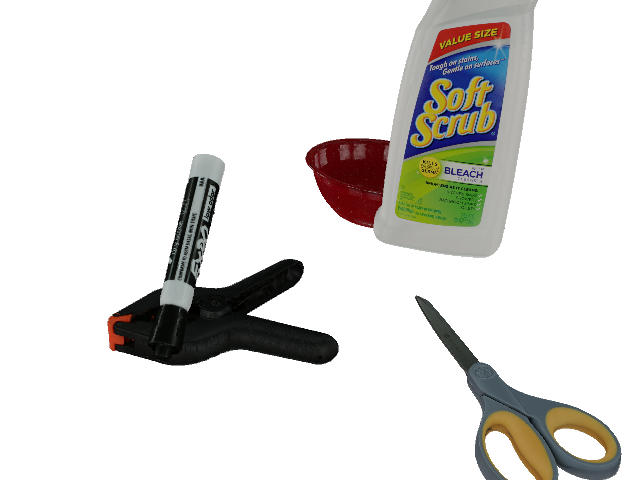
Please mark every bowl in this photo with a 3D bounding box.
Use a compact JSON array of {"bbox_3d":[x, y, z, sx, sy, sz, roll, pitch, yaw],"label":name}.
[{"bbox_3d":[0.062,-0.054,1.104,0.162,0.055,0.162,5,23,-3],"label":"bowl"}]

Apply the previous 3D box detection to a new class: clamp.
[{"bbox_3d":[-0.077,0.055,0.828,0.171,0.039,0.120,1,27,-8],"label":"clamp"}]

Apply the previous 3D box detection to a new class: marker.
[{"bbox_3d":[-0.074,0.009,0.587,0.020,0.121,0.020,9,-25,4],"label":"marker"}]

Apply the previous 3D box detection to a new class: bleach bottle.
[{"bbox_3d":[0.098,-0.115,0.770,0.103,0.251,0.068,9,26,13],"label":"bleach bottle"}]

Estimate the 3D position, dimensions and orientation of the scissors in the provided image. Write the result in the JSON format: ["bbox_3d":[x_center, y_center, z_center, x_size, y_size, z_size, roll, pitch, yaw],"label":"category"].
[{"bbox_3d":[0.125,0.094,0.687,0.096,0.016,0.202,-1,33,-6],"label":"scissors"}]
